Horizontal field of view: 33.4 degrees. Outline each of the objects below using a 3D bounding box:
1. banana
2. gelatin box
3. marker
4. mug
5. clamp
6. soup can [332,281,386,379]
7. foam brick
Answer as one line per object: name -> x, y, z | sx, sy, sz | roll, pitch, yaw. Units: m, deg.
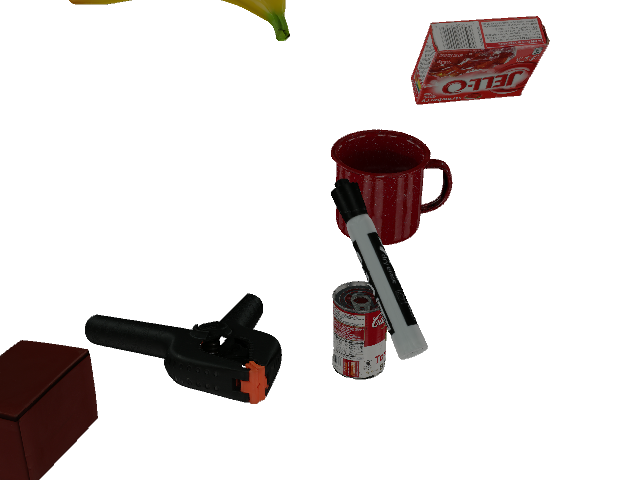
banana -> -0.109, -0.208, 0.867 | 0.198, 0.069, 0.037 | 11, -41, 16
gelatin box -> 0.120, -0.137, 0.817 | 0.089, 0.030, 0.073 | -5, -23, -11
marker -> 0.035, 0.015, 0.663 | 0.020, 0.121, 0.020 | -20, -18, -7
mug -> 0.068, -0.050, 1.018 | 0.117, 0.081, 0.093 | -5, 33, -8
clamp -> -0.084, 0.085, 0.889 | 0.164, 0.036, 0.210 | -10, 16, -31
soup can -> 0.048, 0.111, 1.307 | 0.068, 0.102, 0.068 | 0, 29, 0
foam brick -> -0.181, 0.104, 0.656 | 0.053, 0.051, 0.078 | 7, 28, 21
